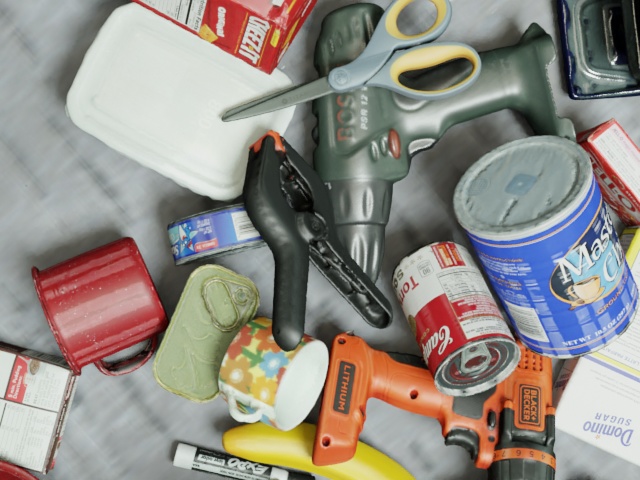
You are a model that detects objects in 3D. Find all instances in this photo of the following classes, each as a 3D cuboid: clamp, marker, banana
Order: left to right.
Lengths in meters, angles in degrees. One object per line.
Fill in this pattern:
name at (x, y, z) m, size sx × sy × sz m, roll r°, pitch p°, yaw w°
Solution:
marker at (-0.059, 0.189, 0.870) m, size 0.121 × 0.020 × 0.020 m, roll 14°, pitch 88°, yaw -2°
clamp at (-0.005, 0.001, 0.800) m, size 0.039 × 0.120 × 0.171 m, roll -26°, pitch 69°, yaw 35°
banana at (0.019, 0.188, 0.854) m, size 0.198 × 0.069 × 0.037 m, roll 30°, pitch 129°, yaw 5°

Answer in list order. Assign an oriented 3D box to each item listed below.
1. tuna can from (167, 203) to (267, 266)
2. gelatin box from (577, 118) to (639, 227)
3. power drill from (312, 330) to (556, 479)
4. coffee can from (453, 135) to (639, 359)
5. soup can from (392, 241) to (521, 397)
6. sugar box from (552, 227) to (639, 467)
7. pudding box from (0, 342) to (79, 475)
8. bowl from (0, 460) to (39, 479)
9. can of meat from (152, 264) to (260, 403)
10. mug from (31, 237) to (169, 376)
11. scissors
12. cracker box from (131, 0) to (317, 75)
tuna can at (-0.076, -0.005, 0.841) m, size 0.086 × 0.086 × 0.034 m, roll -14°, pitch 88°, yaw -3°
gelatin box at (0.242, -0.052, 0.862) m, size 0.030 × 0.073 × 0.089 m, roll -40°, pitch 91°, yaw -3°
power drill at (0.091, 0.152, 0.829) m, size 0.187 × 0.057 × 0.184 m, roll 10°, pitch 57°, yaw -2°
coffee can at (0.172, 0.007, 0.803) m, size 0.103 × 0.103 × 0.140 m, roll -34°, pitch 126°, yaw -3°
soup can at (0.102, 0.058, 0.815) m, size 0.068 × 0.068 × 0.102 m, roll -19°, pitch 51°, yaw -3°
sugar box at (0.260, 0.088, 0.874) m, size 0.093 × 0.048 × 0.176 m, roll 25°, pitch 91°, yaw -1°
pudding box at (-0.258, 0.129, 0.854) m, size 0.113 × 0.039 × 0.090 m, roll 15°, pitch 88°, yaw 0°
bowl at (-0.268, 0.247, 0.841) m, size 0.162 × 0.055 × 0.162 m, roll 0°, pitch 88°, yaw -3°
can of meat at (-0.087, 0.071, 0.839) m, size 0.057 × 0.084 × 0.102 m, roll 22°, pitch 88°, yaw -1°
mug at (-0.166, 0.058, 0.841) m, size 0.081 × 0.093 × 0.117 m, roll -23°, pitch 121°, yaw -8°
scissors at (0.022, -0.143, 0.821) m, size 0.202 × 0.016 × 0.096 m, roll -3°, pitch 83°, yaw 2°
cracker box at (-0.090, -0.252, 0.828) m, size 0.213 × 0.072 × 0.164 m, roll 28°, pitch 63°, yaw -1°
